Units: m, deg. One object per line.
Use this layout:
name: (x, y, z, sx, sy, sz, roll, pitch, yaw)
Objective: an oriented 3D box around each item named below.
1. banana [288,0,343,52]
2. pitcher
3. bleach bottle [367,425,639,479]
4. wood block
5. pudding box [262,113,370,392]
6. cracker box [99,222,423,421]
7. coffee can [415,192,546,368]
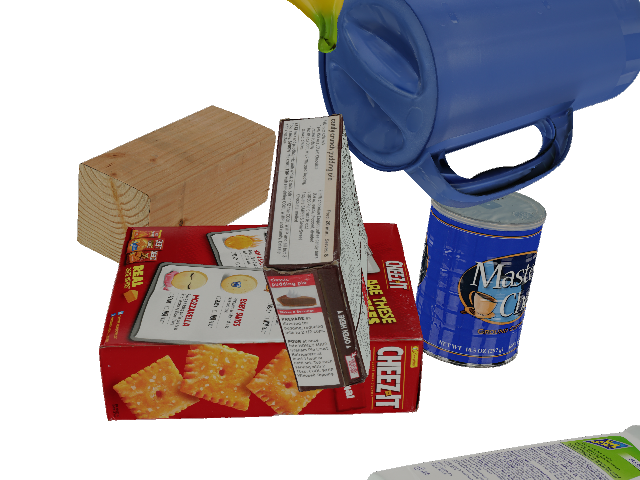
banana: (-0.057, -0.169, 0.664, 0.198, 0.069, 0.037, 21, -33, 32)
pitcher: (0.133, -0.129, 0.801, 0.242, 0.149, 0.145, -16, 32, -32)
bleach bottle: (0.157, 0.158, 0.635, 0.250, 0.068, 0.103, -7, 20, -21)
wood block: (-0.143, -0.057, 1.092, 0.090, 0.091, 0.205, 25, 34, 24)
pudding box: (0.000, 0.005, 0.539, 0.039, 0.090, 0.113, -8, 43, 8)
cracker box: (-0.042, 0.055, 0.777, 0.213, 0.072, 0.164, -1, 30, -3)
coffee can: (0.142, 0.030, 0.975, 0.103, 0.140, 0.103, 6, 22, -3)
